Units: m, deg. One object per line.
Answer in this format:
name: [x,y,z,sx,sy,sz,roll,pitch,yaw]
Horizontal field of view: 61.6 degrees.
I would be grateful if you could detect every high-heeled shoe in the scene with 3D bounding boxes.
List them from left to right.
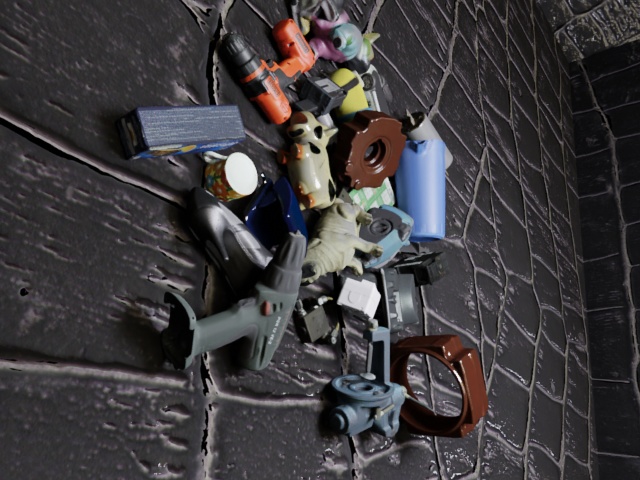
high-heeled shoe: [-0.132,0.013,0.884,0.145,0.086,0.248,60,6,31]

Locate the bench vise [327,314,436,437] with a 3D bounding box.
bench vise: [0.109,0.268,1.041,0.223,0.129,0.240,-2,97,-37]

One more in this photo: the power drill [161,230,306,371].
power drill: [-0.123,0.097,0.785,0.207,0.086,0.231,-12,124,-47]

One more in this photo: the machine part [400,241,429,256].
machine part: [0.189,0.015,1.266,0.139,0.084,0.039,7,100,-42]

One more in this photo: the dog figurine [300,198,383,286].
dog figurine: [0.000,-0.004,1.019,0.190,0.121,0.172,-2,48,-35]

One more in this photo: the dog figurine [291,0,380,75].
dog figurine: [0.046,-0.460,1.184,0.219,0.109,0.191,-28,100,-56]

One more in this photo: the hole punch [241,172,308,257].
hole punch: [-0.062,-0.037,0.921,0.142,0.092,0.116,67,35,-41]

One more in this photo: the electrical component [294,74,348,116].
electrical component: [-0.004,-0.294,1.096,0.075,0.047,0.119,43,38,14]

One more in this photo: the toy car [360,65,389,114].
toy car: [0.137,-0.323,1.299,0.073,0.056,0.201,-30,105,-57]

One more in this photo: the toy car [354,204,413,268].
toy car: [0.127,0.008,1.156,0.161,0.109,0.102,-44,143,-21]

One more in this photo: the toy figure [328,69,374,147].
toy figure: [0.069,-0.287,1.183,0.089,0.082,0.180,-28,105,-53]

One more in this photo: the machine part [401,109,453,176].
machine part: [0.291,-0.263,1.459,0.243,0.079,0.079,45,49,-34]

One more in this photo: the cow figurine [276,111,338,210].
cow figurine: [-0.016,-0.155,1.038,0.127,0.085,0.194,-9,85,-46]

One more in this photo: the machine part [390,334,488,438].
machine part: [0.238,0.308,1.138,0.087,0.201,0.201,-12,90,-50]

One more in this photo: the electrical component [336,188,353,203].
electrical component: [0.046,-0.078,1.142,0.094,0.021,0.063,49,46,-25]

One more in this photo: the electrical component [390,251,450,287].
electrical component: [0.237,0.070,1.272,0.134,0.115,0.058,-21,100,-50]

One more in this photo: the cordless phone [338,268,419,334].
cordless phone: [0.117,0.132,1.150,0.184,0.089,0.146,2,80,-40]

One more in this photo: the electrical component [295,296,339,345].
electrical component: [-0.005,0.150,1.001,0.078,0.045,0.102,-17,94,-54]

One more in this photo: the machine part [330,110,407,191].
machine part: [0.107,-0.190,1.147,0.179,0.056,0.179,-22,130,-29]

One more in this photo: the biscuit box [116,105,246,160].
biscuit box: [-0.204,-0.167,0.822,0.202,0.059,0.062,-20,95,-52]
